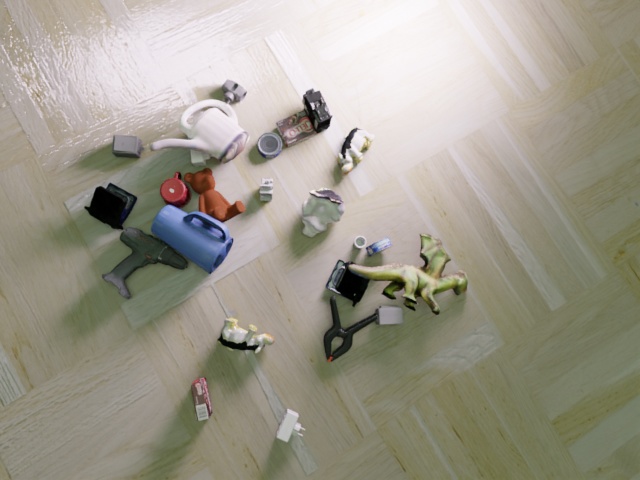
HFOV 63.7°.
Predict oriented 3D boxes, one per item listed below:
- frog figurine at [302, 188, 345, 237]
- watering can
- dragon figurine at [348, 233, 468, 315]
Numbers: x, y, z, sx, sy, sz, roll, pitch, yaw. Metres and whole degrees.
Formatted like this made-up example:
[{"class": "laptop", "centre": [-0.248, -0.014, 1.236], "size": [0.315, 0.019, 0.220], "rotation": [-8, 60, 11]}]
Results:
[{"class": "frog figurine", "centre": [0.005, -0.086, 1.708], "size": [0.137, 0.125, 0.156], "rotation": [13, 116, -11]}, {"class": "watering can", "centre": [-0.367, -0.328, 1.660], "size": [0.224, 0.102, 0.355], "rotation": [37, 50, -3]}, {"class": "dragon figurine", "centre": [0.312, 0.092, 1.674], "size": [0.408, 0.121, 0.245], "rotation": [30, 75, -12]}]
